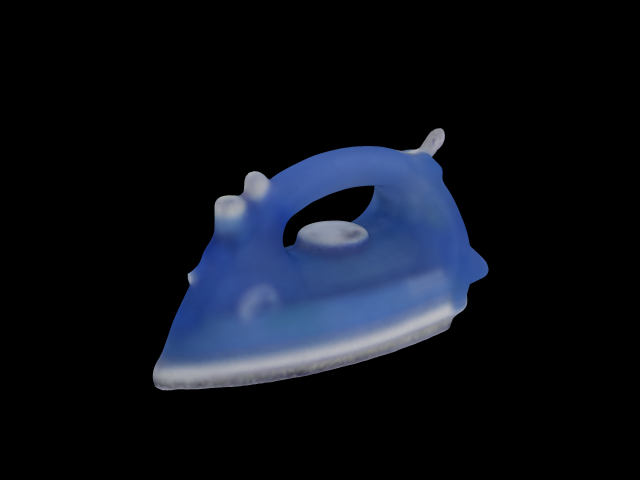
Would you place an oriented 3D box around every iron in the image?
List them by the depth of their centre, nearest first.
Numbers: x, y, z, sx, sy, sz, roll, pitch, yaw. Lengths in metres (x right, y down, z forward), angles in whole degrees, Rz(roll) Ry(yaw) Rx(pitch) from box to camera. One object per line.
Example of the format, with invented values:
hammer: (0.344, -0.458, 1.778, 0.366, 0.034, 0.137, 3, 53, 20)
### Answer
iron: (0.004, 0.001, 0.400, 0.259, 0.141, 0.118, -13, 22, -35)
